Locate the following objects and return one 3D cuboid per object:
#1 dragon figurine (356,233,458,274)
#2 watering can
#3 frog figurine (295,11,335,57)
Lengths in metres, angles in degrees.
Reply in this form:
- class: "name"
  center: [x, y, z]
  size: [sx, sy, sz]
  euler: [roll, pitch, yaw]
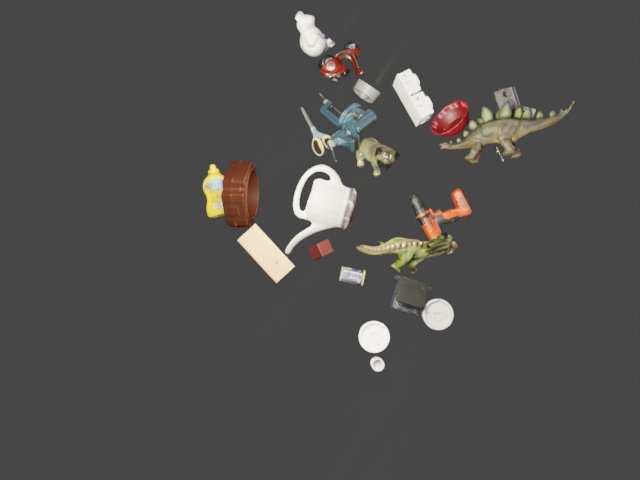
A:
- class: "dragon figurine"
  center: [0.333, 0.017, 1.755]
  size: [0.240, 0.409, 0.124]
  euler: [-29, 66, 35]
- class: "watering can"
  center: [0.006, -0.094, 1.864]
  size: [0.224, 0.104, 0.345]
  euler: [15, 97, -1]
- class: "frog figurine"
  center: [-0.042, -0.761, 1.911]
  size: [0.121, 0.158, 0.140]
  euler: [-40, 48, 25]
